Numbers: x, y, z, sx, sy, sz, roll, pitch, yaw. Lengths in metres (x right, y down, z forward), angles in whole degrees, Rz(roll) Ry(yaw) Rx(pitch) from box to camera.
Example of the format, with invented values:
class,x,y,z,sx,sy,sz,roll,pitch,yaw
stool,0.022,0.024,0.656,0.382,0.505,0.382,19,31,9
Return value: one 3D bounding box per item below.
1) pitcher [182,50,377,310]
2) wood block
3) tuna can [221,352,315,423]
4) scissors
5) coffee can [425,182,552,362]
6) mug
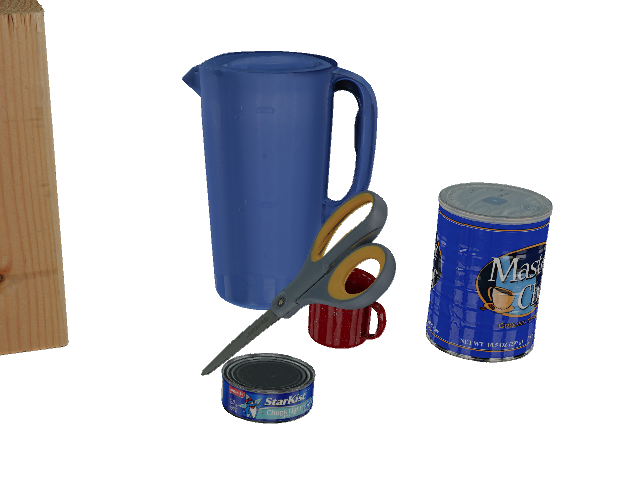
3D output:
class,x,y,z,sx,sy,sz,roll,pitch,yaw
pitcher,-0.041,-0.060,1.039,0.144,0.243,0.149,-12,22,-33
wood block,-0.208,-0.041,0.641,0.090,0.206,0.090,-6,24,-19
tuna can,-0.048,0.135,0.976,0.086,0.034,0.086,3,16,-1
scissors,-0.014,0.052,0.776,0.016,0.202,0.096,28,17,-38
coffee can,0.155,0.028,0.990,0.103,0.140,0.103,3,20,-1
mug,0.036,0.092,1.398,0.117,0.081,0.093,19,28,30
